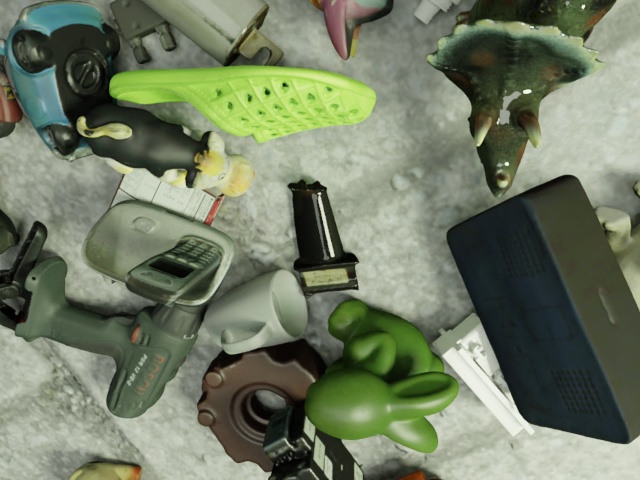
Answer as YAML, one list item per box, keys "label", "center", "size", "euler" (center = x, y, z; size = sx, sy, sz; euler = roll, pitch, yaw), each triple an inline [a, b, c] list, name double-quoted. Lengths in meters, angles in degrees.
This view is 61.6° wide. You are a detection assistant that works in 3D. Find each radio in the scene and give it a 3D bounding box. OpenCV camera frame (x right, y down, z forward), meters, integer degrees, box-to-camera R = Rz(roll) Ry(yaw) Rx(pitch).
- label: "radio"
  center: [0.220, 0.067, 0.515]
  size: [0.073, 0.131, 0.229]
  euler: [-20, 86, -25]

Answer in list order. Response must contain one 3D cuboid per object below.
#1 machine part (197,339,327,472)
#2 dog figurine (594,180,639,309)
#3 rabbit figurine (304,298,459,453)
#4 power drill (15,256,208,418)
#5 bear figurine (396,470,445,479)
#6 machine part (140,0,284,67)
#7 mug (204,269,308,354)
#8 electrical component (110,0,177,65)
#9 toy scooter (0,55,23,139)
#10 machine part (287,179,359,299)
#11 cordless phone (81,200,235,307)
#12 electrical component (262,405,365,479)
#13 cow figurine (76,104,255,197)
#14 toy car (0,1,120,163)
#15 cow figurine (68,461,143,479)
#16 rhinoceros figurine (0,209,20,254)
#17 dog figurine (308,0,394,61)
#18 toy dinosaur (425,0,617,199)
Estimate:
- label: "machine part"
  center: [-0.063, 0.203, 0.667]
  size: [0.179, 0.056, 0.179]
  euler: [2, 107, 8]
- label: "dog figurine"
  center: [0.334, 0.047, 0.549]
  size: [0.172, 0.121, 0.190]
  euler: [-14, 135, -10]
- label: "rabbit figurine"
  center: [0.055, 0.158, 0.559]
  size: [0.159, 0.170, 0.121]
  euler: [21, 112, 21]
- label: "power drill"
  center: [-0.251, 0.093, 0.662]
  size: [0.207, 0.086, 0.231]
  euler: [22, 106, -4]
- label: "bear figurine"
  center: [0.074, 0.346, 0.650]
  size: [0.196, 0.132, 0.120]
  euler: [-3, 100, 5]
- label: "machine part"
  center: [-0.138, -0.253, 0.525]
  size: [0.243, 0.079, 0.079]
  euler: [36, 109, -10]
- label: "mug"
  center: [-0.080, 0.093, 0.617]
  size: [0.107, 0.109, 0.080]
  euler: [-18, 117, 25]
- label: "electrical component"
  center: [-0.192, -0.243, 0.577]
  size: [0.063, 0.021, 0.094]
  euler: [-17, 103, 14]
- label: "toy scooter"
  center: [-0.408, -0.204, 0.600]
  size: [0.184, 0.075, 0.135]
  euler: [27, 108, 6]
- label: "machine part"
  center: [-0.001, -0.002, 0.607]
  size: [0.084, 0.039, 0.138]
  euler: [-9, 106, 21]
- label: "cordless phone"
  center: [-0.172, 0.022, 0.522]
  size: [0.147, 0.184, 0.088]
  euler: [21, 97, 0]
- label: "electrical component"
  center: [-0.007, 0.247, 0.585]
  size: [0.058, 0.115, 0.134]
  euler: [-33, 100, 11]
- label: "cow figurine"
  center: [-0.152, -0.092, 0.544]
  size: [0.167, 0.098, 0.068]
  euler: [15, 87, 3]
- label: "toy car"
  center: [-0.281, -0.171, 0.580]
  size: [0.103, 0.109, 0.161]
  euler: [16, 122, 29]
- label: "cow figurine"
  center: [-0.332, 0.397, 0.755]
  size: [0.127, 0.085, 0.194]
  euler: [17, 111, -2]
- label: "rhinoceros figurine"
  center: [-0.442, -0.063, 0.645]
  size: [0.112, 0.073, 0.190]
  euler: [-23, 101, 16]
- label: "dog figurine"
  center: [-0.028, -0.268, 0.499]
  size: [0.192, 0.108, 0.219]
  euler: [-17, 105, 13]
- label: "toy dinosaur"
  center: [0.224, -0.229, 0.422]
  size: [0.131, 0.192, 0.404]
  euler: [35, 110, -4]
